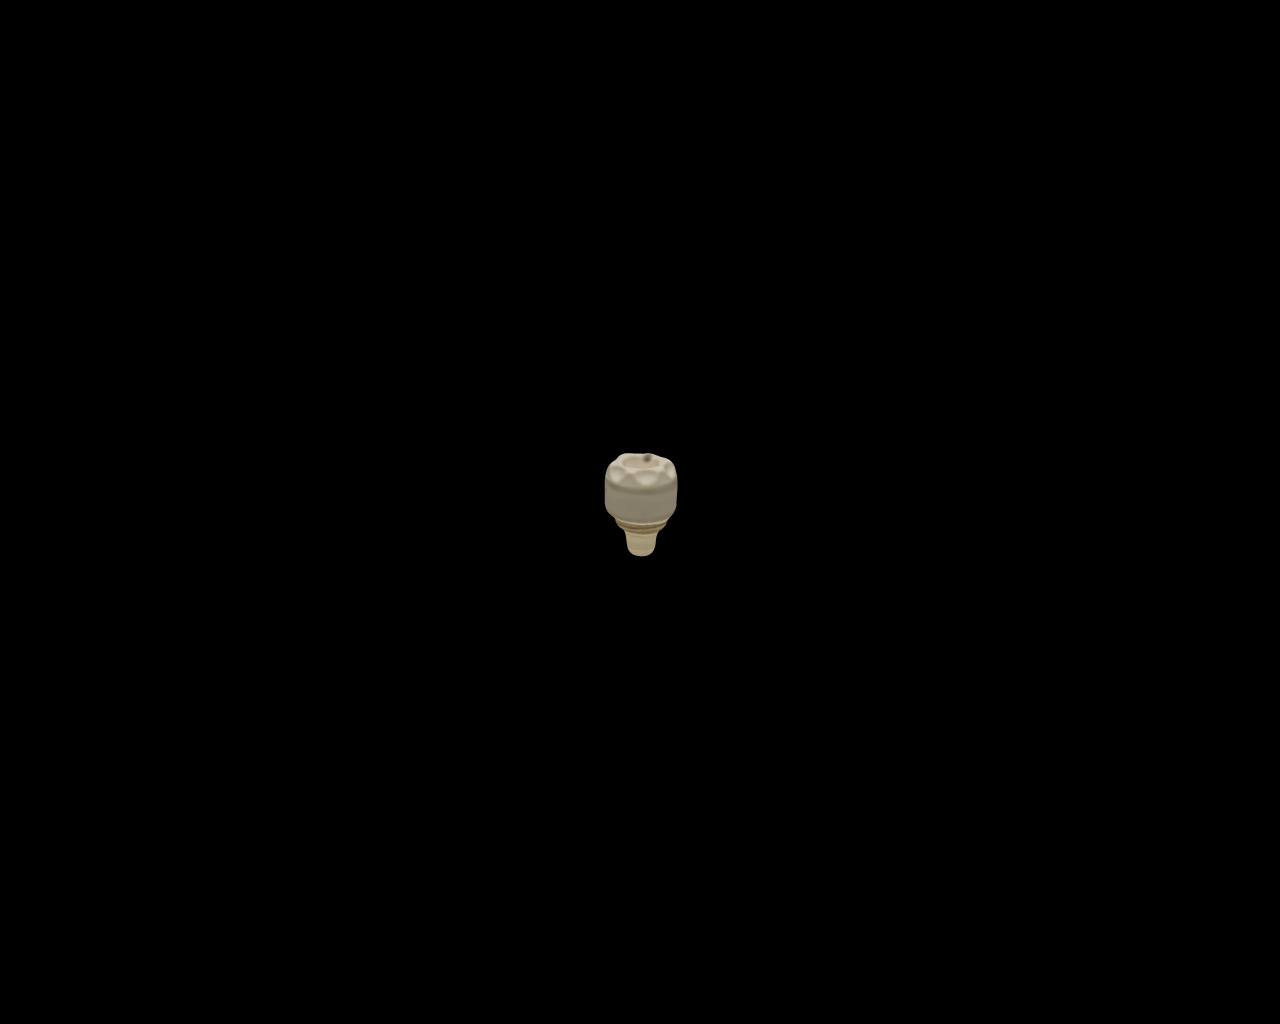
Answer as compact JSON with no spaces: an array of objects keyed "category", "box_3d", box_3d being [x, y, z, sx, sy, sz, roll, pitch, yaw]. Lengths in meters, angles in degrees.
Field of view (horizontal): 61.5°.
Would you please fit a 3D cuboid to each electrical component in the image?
[{"category":"electrical component","box_3d":[0.001,-0.003,0.650,0.043,0.062,0.043,0,22,0]}]
